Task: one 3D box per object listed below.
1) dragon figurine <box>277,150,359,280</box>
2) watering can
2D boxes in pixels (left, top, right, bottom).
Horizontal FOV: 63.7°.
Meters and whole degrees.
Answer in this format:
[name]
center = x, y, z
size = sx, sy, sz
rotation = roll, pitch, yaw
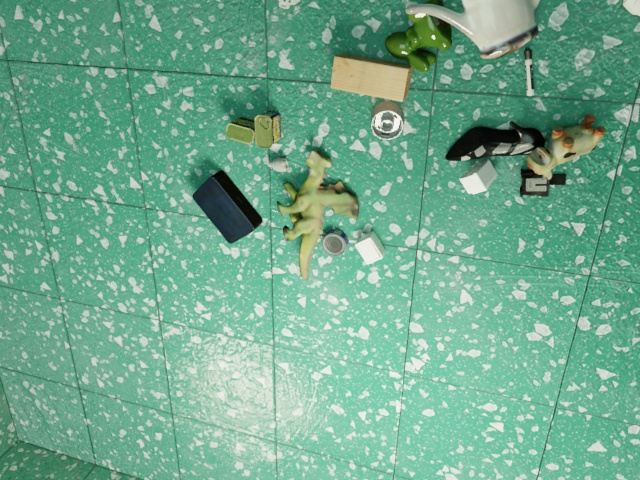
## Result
[dragon figurine]
center = 0.005, -0.082, 1.629
size = 0.242, 0.406, 0.124
rotation = -11, 15, 14
[watering can]
center = 0.394, -0.545, 1.252
size = 0.348, 0.222, 0.105
rotation = -25, 16, 0
